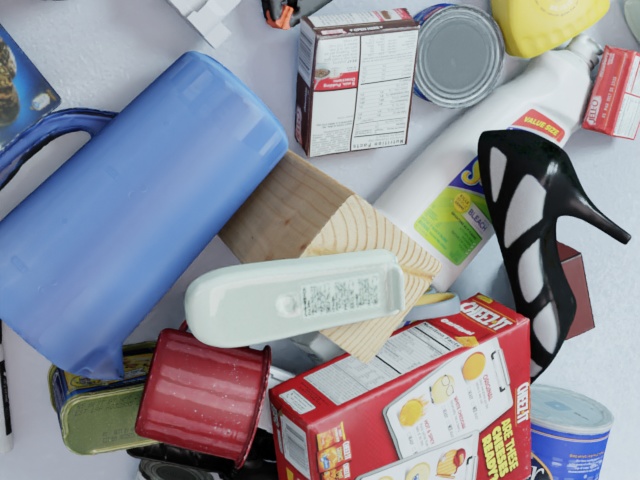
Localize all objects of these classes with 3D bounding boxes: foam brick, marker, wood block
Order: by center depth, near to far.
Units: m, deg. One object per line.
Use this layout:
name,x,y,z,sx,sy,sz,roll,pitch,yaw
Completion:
wood block,-0.005,0.000,0.804,0.090,0.206,0.090,38,91,-23
marker,-0.259,0.113,0.852,0.020,0.020,0.121,-5,107,-17
foam brick,0.211,0.048,0.974,0.051,0.053,0.078,-20,111,-13

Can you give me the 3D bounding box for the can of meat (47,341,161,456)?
can of meat,-0.162,0.127,0.854,0.102,0.084,0.057,-8,107,-17

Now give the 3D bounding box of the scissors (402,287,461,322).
scissors,0.013,0.057,0.866,0.202,0.096,0.016,-5,97,10

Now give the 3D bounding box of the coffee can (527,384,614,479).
coffee can,0.207,0.218,0.993,0.102,0.103,0.140,5,103,-20

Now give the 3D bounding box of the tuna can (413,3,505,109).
tuna can,0.109,-0.155,0.893,0.086,0.034,0.086,-5,107,-17

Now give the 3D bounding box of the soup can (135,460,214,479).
soup can,-0.134,0.242,0.904,0.068,0.069,0.102,14,100,-22

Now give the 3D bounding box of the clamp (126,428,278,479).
clamp,-0.065,0.196,0.883,0.171,0.120,0.039,1,128,-41

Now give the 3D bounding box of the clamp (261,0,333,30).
clamp,0.015,-0.261,0.830,0.164,0.036,0.210,14,98,-22

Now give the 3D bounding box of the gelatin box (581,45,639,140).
gelatin box,0.261,-0.127,0.929,0.089,0.030,0.073,-4,111,-60

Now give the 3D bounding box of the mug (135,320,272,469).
mug,-0.085,0.102,0.786,0.081,0.093,0.117,15,55,-8

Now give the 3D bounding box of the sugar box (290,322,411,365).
sugar box,0.065,0.107,0.939,0.176,0.048,0.093,44,75,-21

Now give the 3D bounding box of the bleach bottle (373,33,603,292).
bleach bottle,0.147,-0.079,0.911,0.251,0.068,0.102,-50,121,-2

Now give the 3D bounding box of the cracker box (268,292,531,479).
cracker box,0.069,0.157,0.860,0.213,0.072,0.164,-22,122,-26

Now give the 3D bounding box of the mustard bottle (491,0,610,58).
mustard bottle,0.164,-0.253,0.870,0.096,0.058,0.191,-31,112,-8

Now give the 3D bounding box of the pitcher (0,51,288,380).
pitcher,-0.148,-0.030,0.799,0.243,0.145,0.149,-47,126,-5

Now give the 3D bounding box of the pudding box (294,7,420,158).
pudding box,0.029,-0.125,0.855,0.090,0.039,0.113,-9,130,-17
